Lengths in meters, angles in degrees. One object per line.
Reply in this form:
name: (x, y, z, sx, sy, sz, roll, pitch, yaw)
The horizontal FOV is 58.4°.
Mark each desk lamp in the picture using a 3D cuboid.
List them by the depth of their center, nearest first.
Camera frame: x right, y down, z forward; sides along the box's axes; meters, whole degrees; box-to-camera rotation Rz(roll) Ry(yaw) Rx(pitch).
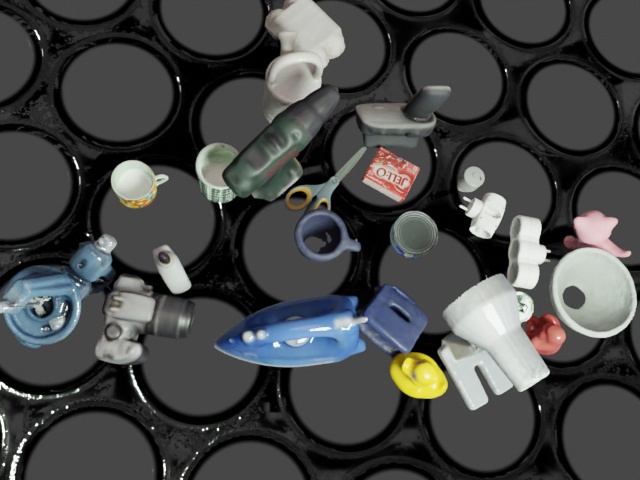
desk lamp: (0.281, 0.172, 0.950, 0.118, 0.213, 0.203, -26, 82, -14)

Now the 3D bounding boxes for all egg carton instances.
egg carton: (-0.027, -0.400, 1.109, 0.150, 0.069, 0.107, 44, 74, 3)

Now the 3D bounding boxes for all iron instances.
iron: (-0.047, 0.152, 0.940, 0.258, 0.141, 0.118, -7, 78, -11)

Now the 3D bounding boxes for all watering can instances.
watering can: (-0.051, -0.285, 1.014, 0.101, 0.194, 0.173, -28, 83, -14)

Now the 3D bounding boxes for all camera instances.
camera: (-0.278, 0.134, 0.928, 0.137, 0.100, 0.143, 11, 75, -6)

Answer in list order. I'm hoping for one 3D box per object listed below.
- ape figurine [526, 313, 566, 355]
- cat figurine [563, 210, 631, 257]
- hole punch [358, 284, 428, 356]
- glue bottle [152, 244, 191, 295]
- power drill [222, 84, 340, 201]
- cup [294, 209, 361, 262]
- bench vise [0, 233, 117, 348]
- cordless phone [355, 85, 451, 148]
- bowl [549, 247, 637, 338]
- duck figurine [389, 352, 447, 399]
ape figurine: (0.411, 0.172, 1.034, 0.078, 0.092, 0.076, -29, 83, -14)
cat figurine: (0.525, -0.006, 1.081, 0.128, 0.117, 0.067, 42, 74, 2)
hole punch: (0.127, 0.135, 0.998, 0.108, 0.091, 0.101, 40, 74, 2)
glue bottle: (-0.243, 0.041, 0.918, 0.037, 0.173, 0.078, -29, 83, -14)
power drill: (-0.067, -0.149, 0.972, 0.075, 0.208, 0.230, 45, 75, 3)
cup: (0.009, 0.004, 1.008, 0.118, 0.095, 0.092, 16, 75, -5)
bench vise: (-0.406, 0.062, 0.862, 0.121, 0.219, 0.207, 23, 74, -3)
cordless phone: (0.149, -0.241, 1.040, 0.148, 0.185, 0.094, -5, 78, -10)
bowl: (0.495, 0.101, 1.073, 0.167, 0.074, 0.167, 2, 77, -9)
duck figurine: (0.177, 0.233, 0.986, 0.104, 0.086, 0.077, 29, 74, -1)
